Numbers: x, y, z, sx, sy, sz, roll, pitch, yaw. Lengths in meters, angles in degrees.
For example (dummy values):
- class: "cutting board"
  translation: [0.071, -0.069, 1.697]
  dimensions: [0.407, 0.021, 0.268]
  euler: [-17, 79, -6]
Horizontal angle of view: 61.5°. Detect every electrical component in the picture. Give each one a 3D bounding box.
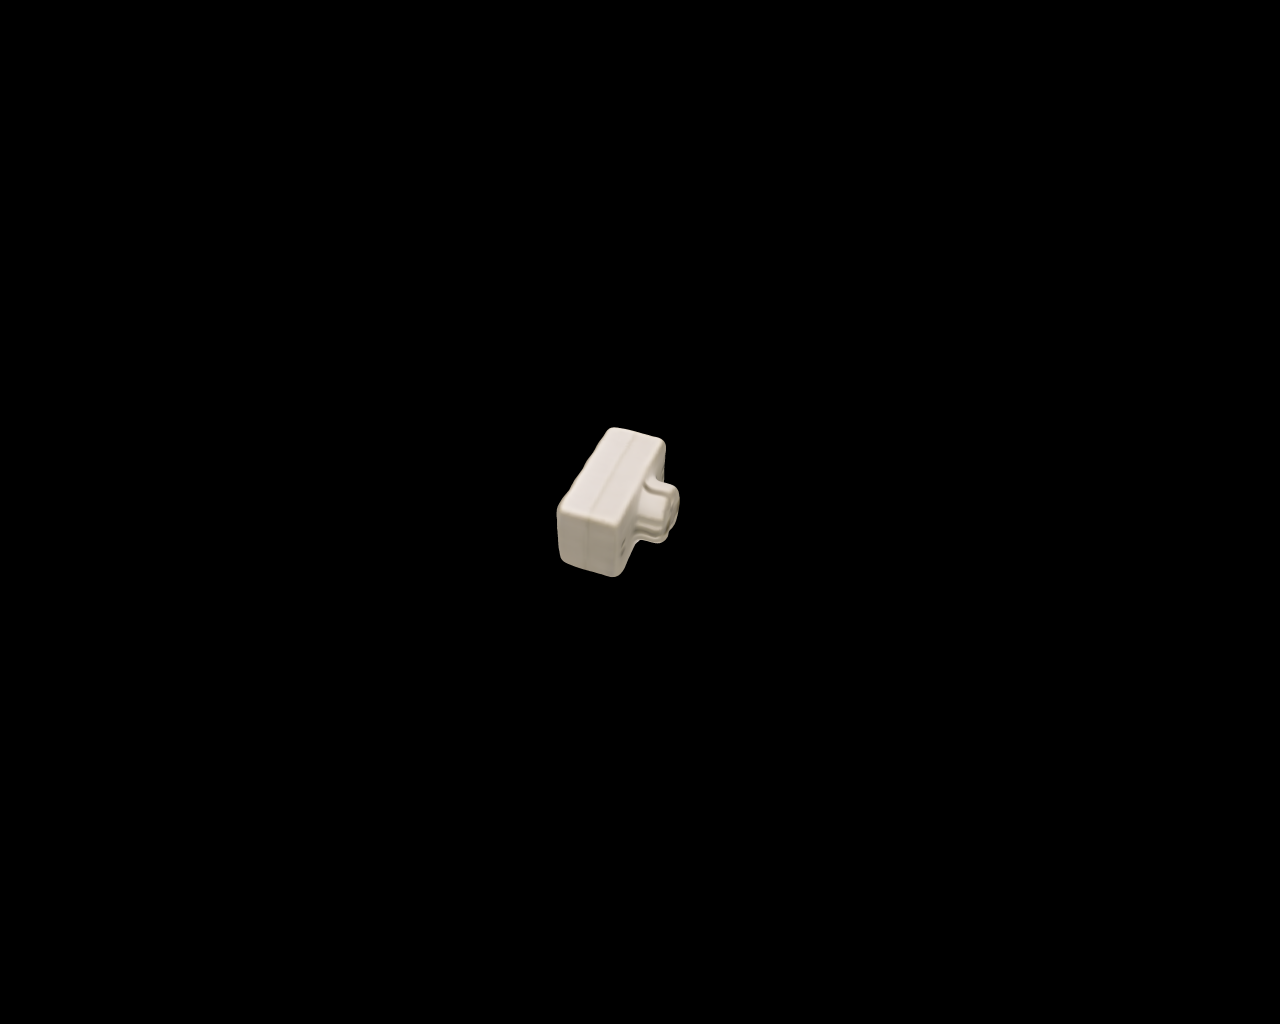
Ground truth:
- class: "electrical component"
  translation: [0.001, -0.003, 0.650]
  dimensions: [0.076, 0.047, 0.083]
  euler: [15, 47, 15]
